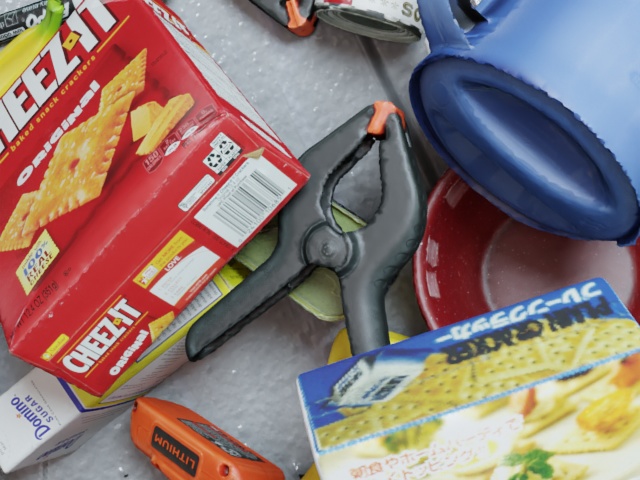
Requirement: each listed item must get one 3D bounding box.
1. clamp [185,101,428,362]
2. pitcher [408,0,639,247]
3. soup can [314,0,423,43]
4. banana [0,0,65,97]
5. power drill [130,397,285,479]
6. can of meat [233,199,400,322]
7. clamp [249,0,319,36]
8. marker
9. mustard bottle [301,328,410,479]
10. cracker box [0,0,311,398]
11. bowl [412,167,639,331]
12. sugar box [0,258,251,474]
[{"bbox_3d":[-0.002,0.009,0.560,0.120,0.039,0.171,12,88,8],"label":"clamp"},{"bbox_3d":[0.159,-0.131,0.532,0.145,0.149,0.242,34,74,18],"label":"pitcher"},{"bbox_3d":[0.040,-0.175,0.628,0.068,0.068,0.102,15,92,14],"label":"soup can"},{"bbox_3d":[-0.237,-0.079,0.680,0.197,0.069,0.037,-42,67,-12],"label":"banana"},{"bbox_3d":[-0.113,0.195,0.644,0.185,0.057,0.187,24,90,35],"label":"power drill"},{"bbox_3d":[-0.004,0.001,0.624,0.102,0.084,0.057,34,96,12],"label":"can of meat"},{"bbox_3d":[-0.031,-0.233,0.663,0.165,0.036,0.210,-24,84,12],"label":"clamp"},{"bbox_3d":[-0.176,-0.152,0.705,0.121,0.020,0.020,-15,84,12],"label":"marker"},{"bbox_3d":[0.033,0.152,0.623,0.096,0.058,0.191,15,92,14],"label":"mustard bottle"},{"bbox_3d":[-0.120,-0.043,0.604,0.164,0.072,0.214,-46,41,8],"label":"cracker box"},{"bbox_3d":[0.134,0.016,0.598,0.162,0.055,0.162,-2,79,11],"label":"bowl"},{"bbox_3d":[-0.115,0.068,0.644,0.176,0.093,0.048,-36,80,9],"label":"sugar box"}]
